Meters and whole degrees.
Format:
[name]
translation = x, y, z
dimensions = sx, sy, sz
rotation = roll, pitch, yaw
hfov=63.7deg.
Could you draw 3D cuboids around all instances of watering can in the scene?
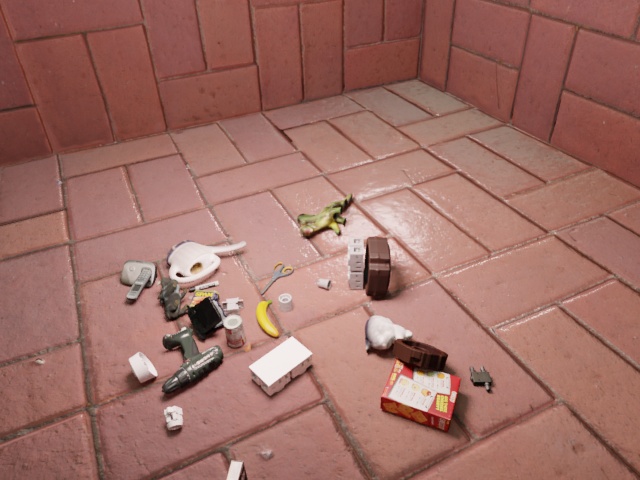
[watering can]
translation = -0.500, 0.068, 2.185
dimensions = 0.226, 0.101, 0.353
rotation = 26, 46, 34

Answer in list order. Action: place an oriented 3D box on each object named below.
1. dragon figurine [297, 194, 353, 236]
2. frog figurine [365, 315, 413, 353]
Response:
[dragon figurine]
translation = 0.007, -0.123, 2.440
dimensions = 0.242, 0.120, 0.418
rotation = -1, 26, 16
[frog figurine]
translation = 0.238, 0.323, 1.789
dimensions = 0.159, 0.121, 0.139
rotation = -6, 15, 15
